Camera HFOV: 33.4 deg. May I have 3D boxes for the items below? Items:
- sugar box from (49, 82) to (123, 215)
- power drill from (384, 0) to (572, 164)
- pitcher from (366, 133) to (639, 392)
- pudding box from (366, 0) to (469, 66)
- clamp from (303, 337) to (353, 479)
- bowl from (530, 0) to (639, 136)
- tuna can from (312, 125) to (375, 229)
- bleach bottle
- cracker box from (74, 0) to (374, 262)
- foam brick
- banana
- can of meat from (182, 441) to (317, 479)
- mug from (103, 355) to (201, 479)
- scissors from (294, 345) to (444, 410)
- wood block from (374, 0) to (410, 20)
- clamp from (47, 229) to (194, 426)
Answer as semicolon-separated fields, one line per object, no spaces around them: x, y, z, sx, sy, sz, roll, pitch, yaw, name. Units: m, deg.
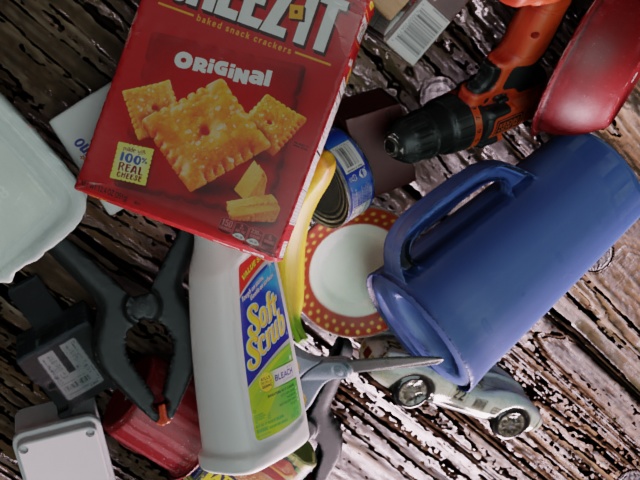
-0.121;-0.105;0.876;0.176;0.048;0.093;-31;97;1;sugar box
0.142;-0.152;0.872;0.184;0.057;0.188;-25;151;-34;power drill
0.165;0.004;0.944;0.242;0.149;0.145;-40;80;-14;pitcher
0.087;-0.205;0.878;0.039;0.090;0.113;39;98;-24;pudding box
-0.011;0.169;1.035;0.120;0.039;0.171;-16;115;2;clamp
0.242;-0.148;0.907;0.055;0.162;0.162;31;104;14;bowl
0.008;-0.055;0.919;0.033;0.086;0.086;-31;120;-30;tuna can
-0.072;0.060;0.892;0.102;0.068;0.251;-19;103;-53;bleach bottle
-0.071;-0.109;0.813;0.164;0.072;0.214;20;91;2;cracker box
0.047;-0.085;0.938;0.053;0.051;0.078;-18;116;-9;foam brick
-0.019;-0.005;0.922;0.037;0.070;0.198;-26;137;-37;banana
-0.065;0.205;0.995;0.102;0.057;0.084;37;105;-16;can of meat
-0.149;0.163;0.974;0.081;0.093;0.117;36;134;-20;mug
0.015;0.127;0.948;0.202;0.016;0.096;6;126;21;scissors
0.002;-0.278;0.823;0.206;0.091;0.090;39;98;-25;wood block
-0.162;0.054;0.908;0.164;0.036;0.210;-4;86;-10;clamp
